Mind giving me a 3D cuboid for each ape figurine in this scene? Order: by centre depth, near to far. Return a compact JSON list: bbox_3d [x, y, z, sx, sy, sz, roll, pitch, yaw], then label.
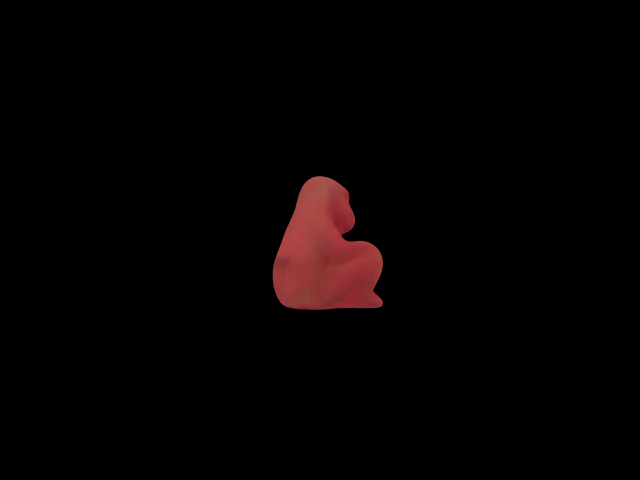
[{"bbox_3d":[0.004,0.001,0.400,0.076,0.092,0.077,0,0,-21],"label":"ape figurine"}]
